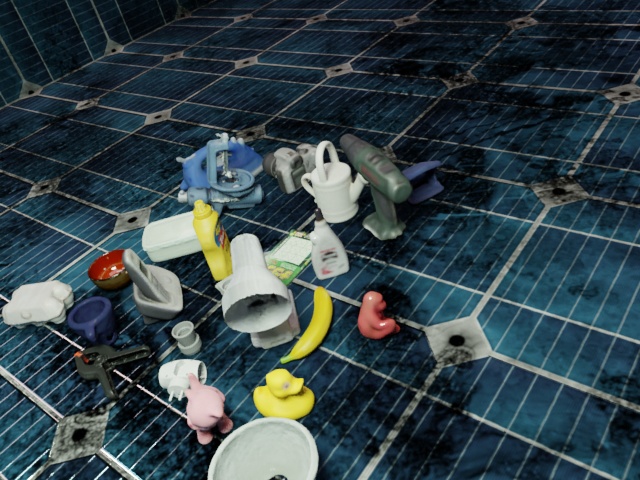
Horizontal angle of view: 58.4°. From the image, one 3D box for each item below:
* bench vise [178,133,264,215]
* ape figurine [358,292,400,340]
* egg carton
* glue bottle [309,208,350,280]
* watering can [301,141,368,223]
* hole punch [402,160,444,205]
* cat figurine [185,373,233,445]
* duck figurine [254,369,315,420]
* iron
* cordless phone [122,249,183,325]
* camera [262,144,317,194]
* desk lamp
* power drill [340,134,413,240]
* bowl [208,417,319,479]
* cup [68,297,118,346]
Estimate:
[{"bbox_3d":[-0.263,-0.152,1.457,0.208,0.220,0.121,-29,39,-18],"label":"bench vise"},{"bbox_3d":[0.104,0.135,1.063,0.076,0.092,0.077,-13,37,3],"label":"ape figurine"},{"bbox_3d":[-0.651,0.151,1.324,0.150,0.069,0.107,-9,37,8],"label":"egg carton"},{"bbox_3d":[0.011,0.004,1.197,0.078,0.173,0.037,-19,37,-5],"label":"glue bottle"},{"bbox_3d":[0.036,-0.147,1.367,0.172,0.194,0.101,-9,37,8],"label":"watering can"},{"bbox_3d":[0.232,-0.153,1.393,0.109,0.091,0.100,-27,38,-16],"label":"hole punch"},{"bbox_3d":[-0.196,0.276,0.962,0.067,0.118,0.127,-25,38,-13],"label":"cat figurine"},{"bbox_3d":[-0.067,0.255,0.972,0.104,0.086,0.077,-3,38,16],"label":"duck figurine"},{"bbox_3d":[-0.276,-0.218,1.614,0.259,0.142,0.118,-30,39,-19],"label":"iron"},{"bbox_3d":[-0.368,0.075,1.228,0.094,0.185,0.147,-21,37,-8],"label":"cordless phone"},{"bbox_3d":[-0.086,-0.214,1.576,0.143,0.101,0.136,-38,42,-28],"label":"camera"},{"bbox_3d":[-0.113,0.107,1.073,0.118,0.214,0.203,-16,37,-1],"label":"desk lamp"},{"bbox_3d":[0.126,-0.113,1.280,0.076,0.209,0.228,-29,39,-17],"label":"power drill"},{"bbox_3d":[-0.077,0.355,0.854,0.167,0.075,0.167,-9,37,8],"label":"bowl"},{"bbox_3d":[-0.460,0.187,1.189,0.092,0.095,0.117,-22,37,-9],"label":"cup"}]
